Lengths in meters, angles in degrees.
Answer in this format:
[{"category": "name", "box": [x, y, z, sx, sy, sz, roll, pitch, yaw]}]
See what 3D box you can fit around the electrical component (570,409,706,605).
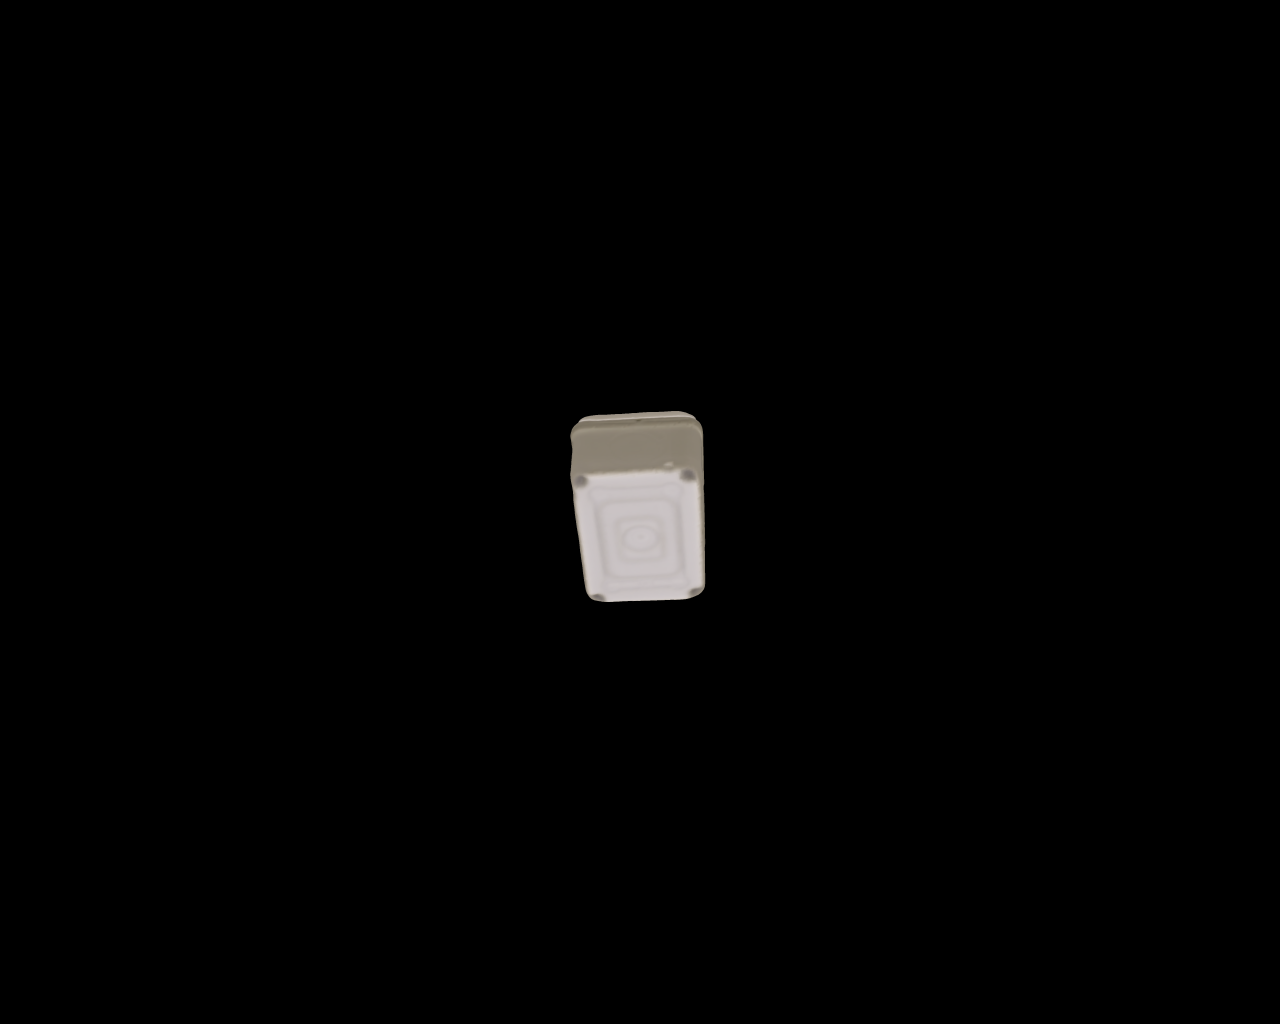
[{"category": "electrical component", "box": [0.001, -0.003, 0.650, 0.078, 0.113, 0.057, -2, 43, 2]}]
